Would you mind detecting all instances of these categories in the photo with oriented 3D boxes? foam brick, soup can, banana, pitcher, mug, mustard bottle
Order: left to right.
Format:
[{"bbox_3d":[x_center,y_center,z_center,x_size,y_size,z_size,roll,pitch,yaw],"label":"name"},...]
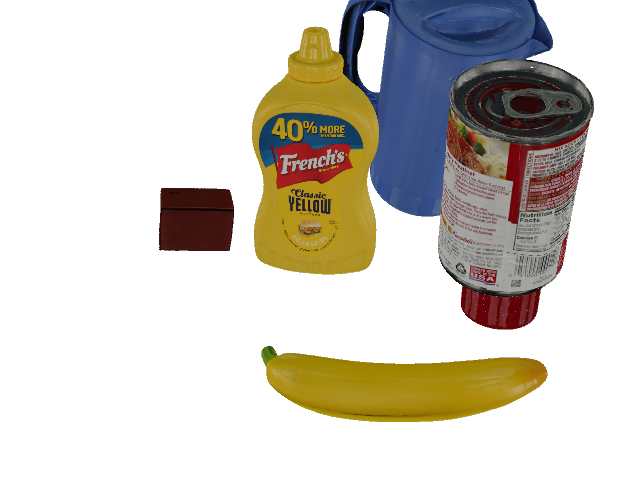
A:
[{"bbox_3d":[-0.134,-0.023,1.147,0.078,0.051,0.053,1,27,-9],"label":"foam brick"},{"bbox_3d":[-0.004,-0.069,0.818,0.096,0.192,0.058,6,29,10],"label":"mustard bottle"},{"bbox_3d":[0.046,0.091,0.697,0.198,0.037,0.069,4,32,15],"label":"banana"},{"bbox_3d":[0.105,-0.139,1.025,0.144,0.149,0.243,-23,-32,-23],"label":"pitcher"},{"bbox_3d":[0.189,0.034,1.131,0.093,0.081,0.117,-5,30,-10],"label":"mug"},{"bbox_3d":[0.096,-0.030,0.537,0.068,0.102,0.068,-1,41,0],"label":"soup can"}]
